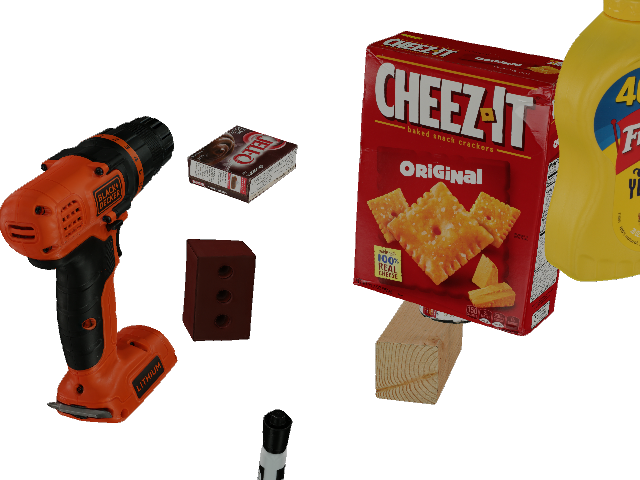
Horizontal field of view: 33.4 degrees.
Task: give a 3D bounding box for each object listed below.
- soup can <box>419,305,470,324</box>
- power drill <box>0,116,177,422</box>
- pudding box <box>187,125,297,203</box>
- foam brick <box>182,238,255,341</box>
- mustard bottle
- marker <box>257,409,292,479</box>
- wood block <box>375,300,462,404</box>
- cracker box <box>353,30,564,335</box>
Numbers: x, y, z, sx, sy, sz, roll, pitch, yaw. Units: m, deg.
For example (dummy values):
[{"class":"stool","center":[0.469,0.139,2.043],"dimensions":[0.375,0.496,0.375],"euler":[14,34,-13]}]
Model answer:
[{"class":"soup can","center":[0.149,0.036,1.215],"dimensions":[0.068,0.102,0.068],"euler":[4,15,-1]},{"class":"power drill","center":[-0.149,0.018,0.757],"dimensions":[0.057,0.188,0.184],"euler":[4,25,22]},{"class":"pudding box","center":[-0.093,-0.094,1.293],"dimensions":[0.090,0.039,0.113],"euler":[19,37,23]},{"class":"foam brick","center":[-0.089,0.042,0.930],"dimensions":[0.053,0.078,0.051],"euler":[0,15,-17]},{"class":"mustard bottle","center":[0.184,-0.074,0.633],"dimensions":[0.096,0.192,0.058],"euler":[-13,29,-19]},{"class":"marker","center":[-0.034,0.162,0.716],"dimensions":[0.020,0.121,0.020],"euler":[6,32,-4]},{"class":"wood block","center":[0.150,0.157,1.585],"dimensions":[0.091,0.090,0.205],"euler":[4,17,16]},{"class":"cracker box","center":[0.113,-0.046,0.862],"dimensions":[0.164,0.214,0.072],"euler":[17,29,30]}]
